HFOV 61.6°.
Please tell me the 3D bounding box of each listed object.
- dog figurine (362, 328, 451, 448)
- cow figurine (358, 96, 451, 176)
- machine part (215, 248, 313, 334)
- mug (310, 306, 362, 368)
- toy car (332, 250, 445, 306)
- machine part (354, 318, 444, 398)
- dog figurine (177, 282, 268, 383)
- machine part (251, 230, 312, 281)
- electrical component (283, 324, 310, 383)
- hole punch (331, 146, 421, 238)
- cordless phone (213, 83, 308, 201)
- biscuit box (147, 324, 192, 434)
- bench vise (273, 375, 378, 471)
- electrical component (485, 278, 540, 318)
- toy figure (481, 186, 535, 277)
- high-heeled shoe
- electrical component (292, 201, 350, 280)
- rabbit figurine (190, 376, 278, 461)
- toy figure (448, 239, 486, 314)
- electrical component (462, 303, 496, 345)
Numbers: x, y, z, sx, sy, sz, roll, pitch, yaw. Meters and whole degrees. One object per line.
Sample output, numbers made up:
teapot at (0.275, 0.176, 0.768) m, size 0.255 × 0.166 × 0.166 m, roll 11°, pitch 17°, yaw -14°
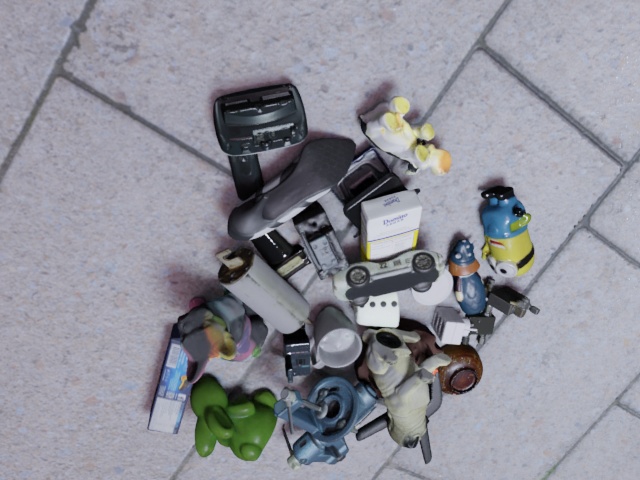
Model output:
dog figurine at (0.132, 0.272, 0.990) m, size 0.121 × 0.173 × 0.190 m, roll -12°, pitch 128°, yaw -44°
cow figurine at (0.141, -0.159, 0.897) m, size 0.167 × 0.098 × 0.068 m, roll 38°, pitch 67°, yaw -27°
machine part at (-0.094, 0.090, 0.930) m, size 0.079 × 0.079 × 0.243 m, roll -40°, pitch 128°, yaw 6°
mug at (0.022, 0.180, 0.994) m, size 0.081 × 0.107 × 0.109 m, roll 28°, pitch 108°, yaw -18°
toy car at (0.121, 0.064, 0.943) m, size 0.202 × 0.056 × 0.073 m, roll -12°, pitch 141°, yaw -3°
machine part at (0.154, 0.237, 1.068) m, size 0.179 × 0.056 × 0.179 m, roll -3°, pitch 111°, yaw -8°
dog figurine at (-0.162, 0.168, 0.896) m, size 0.108 × 0.219 × 0.191 m, roll -30°, pitch 113°, yaw 6°
machine part at (-0.081, 0.013, 0.948) m, size 0.084 × 0.039 × 0.138 m, roll -36°, pitch 115°, yaw 14°
electrical component at (-0.043, 0.211, 0.988) m, size 0.048 × 0.119 × 0.074 m, roll -4°, pitch 109°, yaw -9°
hole punch at (0.084, -0.083, 0.922) m, size 0.142 × 0.092 × 0.115 m, roll -38°, pitch 145°, yaw 7°
cordless phone at (-0.088, -0.149, 0.871) m, size 0.147 × 0.089 × 0.184 m, roll -12°, pitch 124°, yaw -6°
biscuit box at (-0.267, 0.257, 0.995) m, size 0.059 × 0.063 × 0.202 m, roll 15°, pitch 107°, yaw -15°
bench vise at (-0.012, 0.330, 0.993) m, size 0.224 × 0.129 × 0.240 m, roll -36°, pitch 136°, yaw 14°
electrical component at (0.365, 0.112, 1.039) m, size 0.078 × 0.102 × 0.045 m, roll -11°, pitch 122°, yaw -31°
toy figure at (0.349, -0.013, 0.993) m, size 0.089 × 0.082 × 0.180 m, roll -15°, pitch 111°, yaw -2°
high-heeled shoe at (-0.044, -0.079, 0.894) m, size 0.249 × 0.145 × 0.086 m, roll -33°, pitch 82°, yaw -33°
electrical component at (-0.002, -0.003, 0.903) m, size 0.058 × 0.134 × 0.114 m, roll -27°, pitch 112°, yaw 0°
rabbit figurine at (-0.181, 0.337, 1.010) m, size 0.170 × 0.159 × 0.121 m, roll 39°, pitch 110°, yaw -6°
toy figure at (0.277, 0.068, 1.023) m, size 0.058 × 0.064 × 0.154 m, roll -5°, pitch 112°, yaw 33°
electrical component at (0.321, 0.170, 1.090) m, size 0.063 × 0.021 × 0.093 m, roll 3°, pitch 111°, yaw -11°
